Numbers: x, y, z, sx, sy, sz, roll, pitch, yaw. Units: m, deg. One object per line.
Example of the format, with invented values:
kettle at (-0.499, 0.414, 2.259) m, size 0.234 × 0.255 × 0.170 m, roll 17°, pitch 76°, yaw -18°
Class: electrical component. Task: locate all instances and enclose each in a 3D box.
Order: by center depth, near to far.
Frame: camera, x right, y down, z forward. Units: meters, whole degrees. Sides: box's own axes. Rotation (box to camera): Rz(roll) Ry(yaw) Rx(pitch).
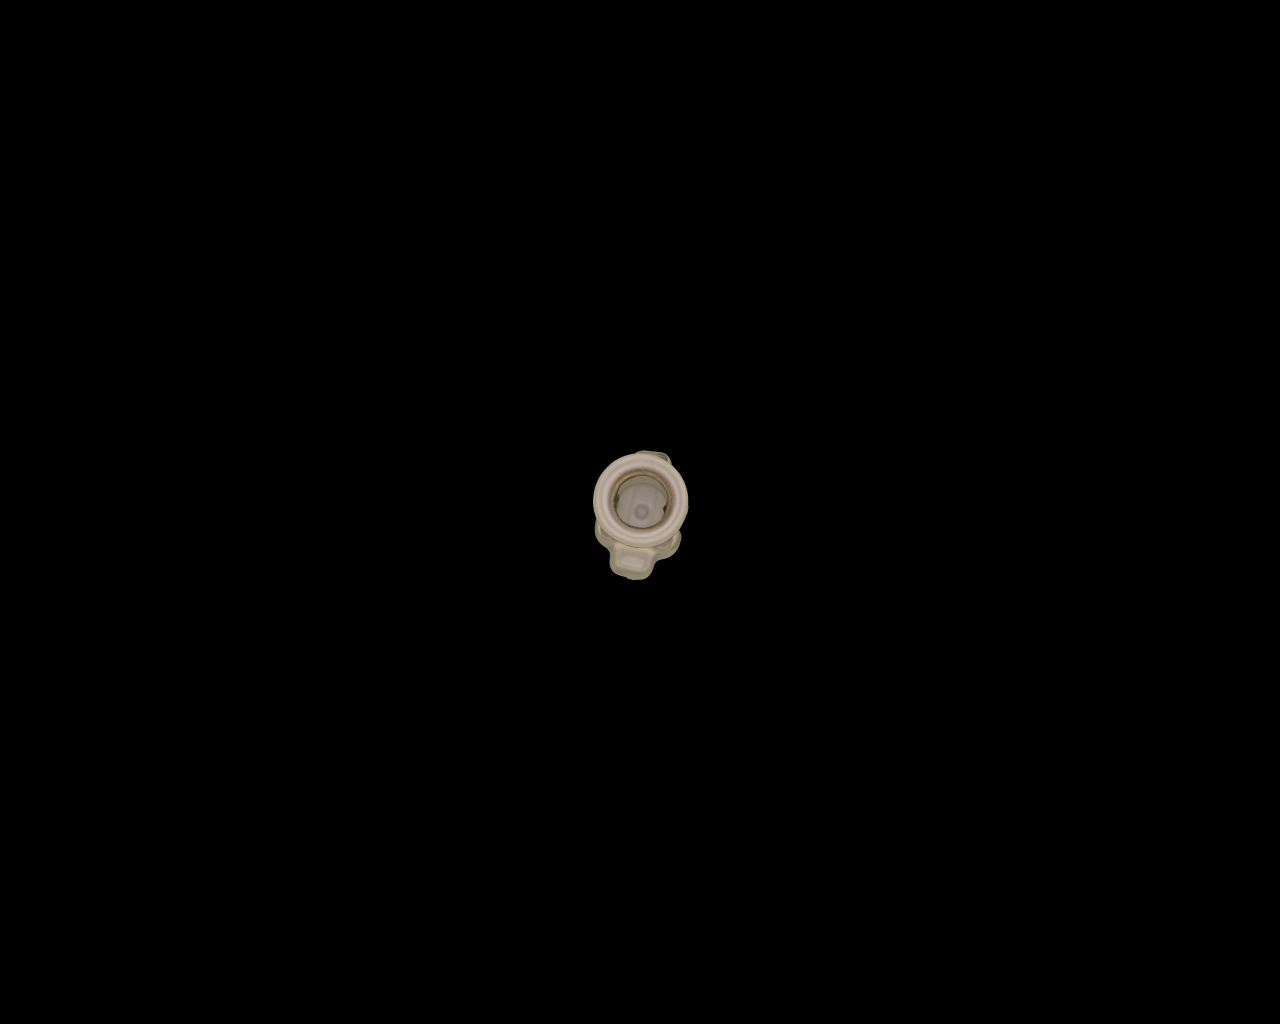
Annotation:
electrical component at (0.001, -0.003, 0.650) m, size 0.058 × 0.078 × 0.057 m, roll 11°, pitch -11°, yaw 2°
